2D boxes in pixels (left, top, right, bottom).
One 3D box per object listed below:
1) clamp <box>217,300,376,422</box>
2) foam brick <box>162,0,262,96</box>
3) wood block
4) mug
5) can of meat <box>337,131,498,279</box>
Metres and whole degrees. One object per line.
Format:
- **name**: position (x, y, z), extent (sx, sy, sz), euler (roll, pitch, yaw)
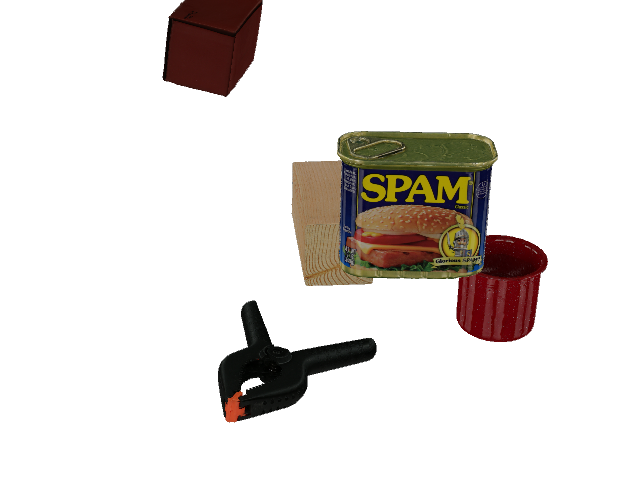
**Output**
- **clamp**: position (-0.038, 0.133, 1.133), extent (0.165, 0.036, 0.209), euler (12, 25, 12)
- **foam brick**: position (-0.081, -0.152, 0.805), extent (0.053, 0.051, 0.078), euler (15, 33, 6)
- **wood block**: position (0.014, -0.028, 1.433), extent (0.090, 0.090, 0.206), euler (-2, 27, -6)
- **mug**: position (0.181, 0.045, 1.112), extent (0.093, 0.081, 0.117), euler (-4, 29, -8)
- **can of meat**: position (0.061, -0.023, 0.701), extent (0.102, 0.084, 0.057), euler (1, 25, 1)
